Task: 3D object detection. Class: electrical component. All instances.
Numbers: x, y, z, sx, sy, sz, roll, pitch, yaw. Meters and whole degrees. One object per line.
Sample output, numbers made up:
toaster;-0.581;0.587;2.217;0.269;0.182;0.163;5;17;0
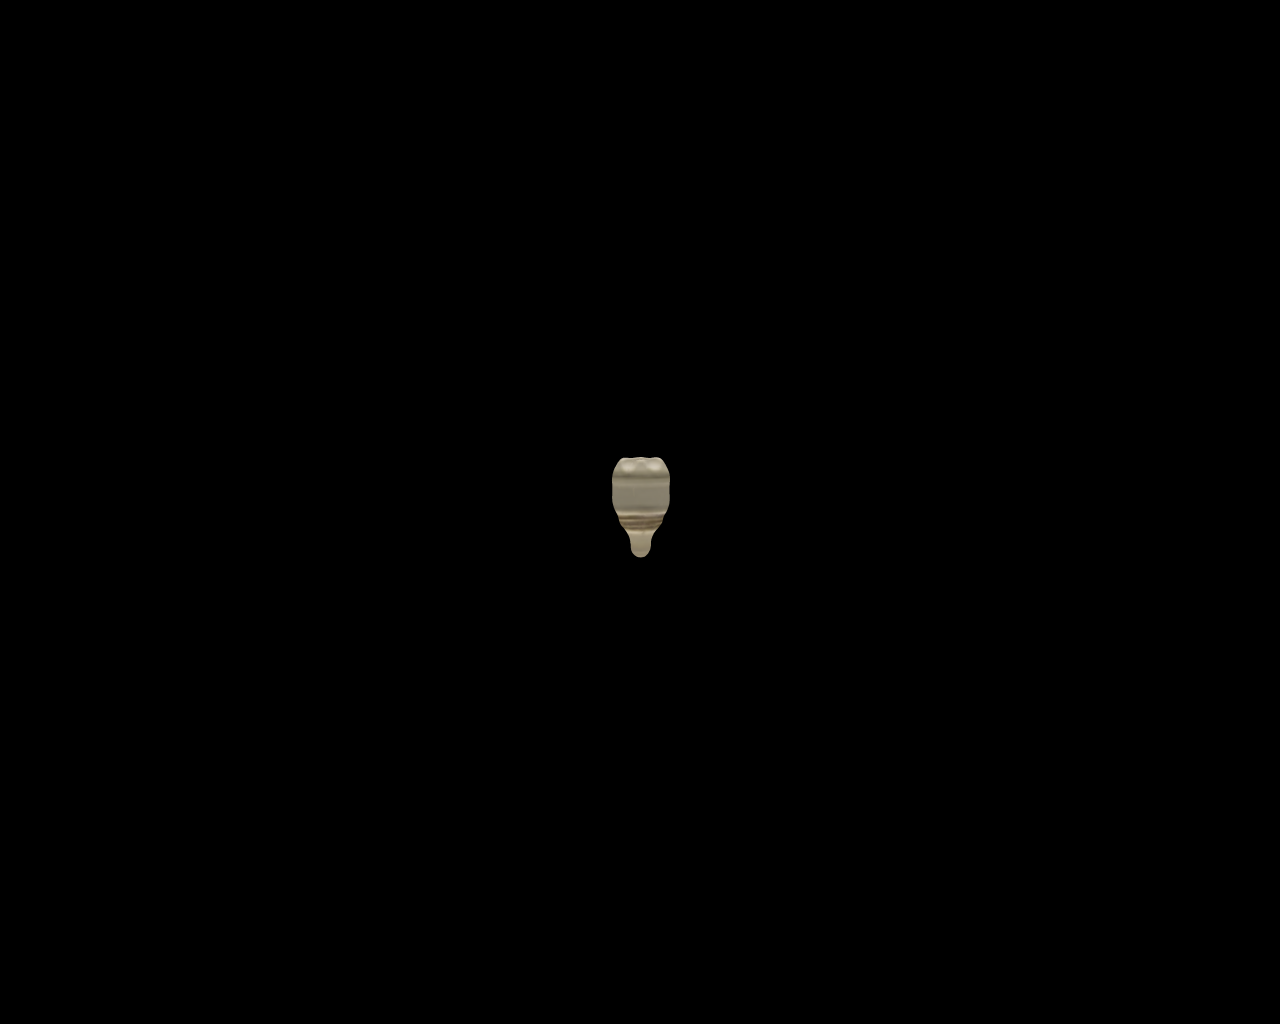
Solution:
electrical component;0.001;-0.003;0.650;0.035;0.061;0.035;0;4;0
